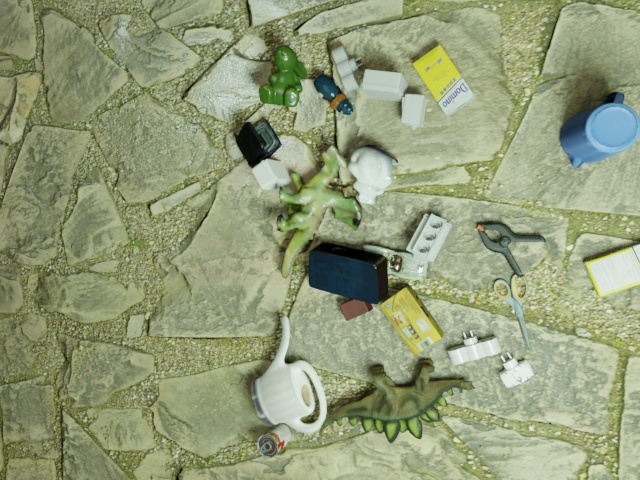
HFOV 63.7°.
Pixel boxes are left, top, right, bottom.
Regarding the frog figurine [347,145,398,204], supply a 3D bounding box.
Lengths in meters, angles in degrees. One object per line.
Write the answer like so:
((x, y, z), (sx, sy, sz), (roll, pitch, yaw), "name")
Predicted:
((0.139, -0.186, 1.467), (0.137, 0.122, 0.160), (25, 87, 0), "frog figurine")

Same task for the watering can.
((-0.111, 0.420, 1.554), (0.223, 0.104, 0.350), (-26, 82, 19), "watering can")

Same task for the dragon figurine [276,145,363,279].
((0.005, -0.077, 1.531), (0.243, 0.123, 0.407), (5, 100, 12), "dragon figurine")
